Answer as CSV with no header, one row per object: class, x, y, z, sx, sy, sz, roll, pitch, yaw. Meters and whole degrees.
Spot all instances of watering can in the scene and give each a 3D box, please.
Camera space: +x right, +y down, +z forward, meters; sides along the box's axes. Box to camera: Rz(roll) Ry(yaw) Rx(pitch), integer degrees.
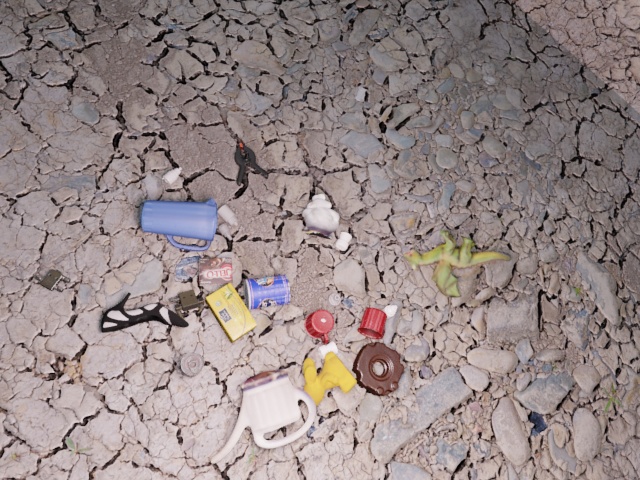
watering can,-0.188,0.534,1.589,0.349,0.102,0.227,-16,74,-12

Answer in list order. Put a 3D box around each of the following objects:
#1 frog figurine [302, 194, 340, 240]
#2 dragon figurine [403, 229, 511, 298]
frog figurine,0.006,-0.094,1.874,0.137,0.121,0.161,9,79,9
dragon figurine,0.518,0.101,1.961,0.410,0.121,0.244,20,83,-5
